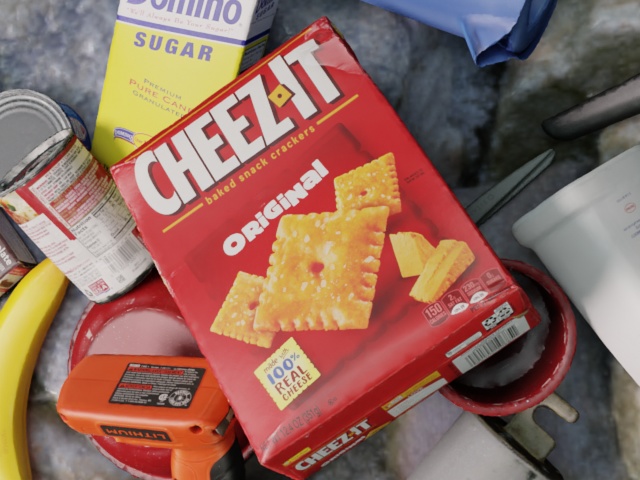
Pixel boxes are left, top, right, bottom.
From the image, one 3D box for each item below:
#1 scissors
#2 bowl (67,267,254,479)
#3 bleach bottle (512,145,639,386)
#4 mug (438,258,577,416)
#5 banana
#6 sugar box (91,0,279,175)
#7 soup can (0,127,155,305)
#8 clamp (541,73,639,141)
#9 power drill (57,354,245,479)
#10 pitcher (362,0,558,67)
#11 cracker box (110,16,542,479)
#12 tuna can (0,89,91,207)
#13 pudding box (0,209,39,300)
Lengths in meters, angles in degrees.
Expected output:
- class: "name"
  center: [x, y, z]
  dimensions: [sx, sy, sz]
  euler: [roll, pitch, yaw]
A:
- class: "scissors"
  center: [0.080, 0.024, 0.706]
  dimensions: [0.202, 0.016, 0.096]
  euler: [-24, 85, 11]
- class: "bowl"
  center: [-0.108, 0.091, 0.726]
  dimensions: [0.162, 0.055, 0.162]
  euler: [-1, 88, 13]
- class: "bleach bottle"
  center: [0.224, 0.069, 0.632]
  dimensions: [0.251, 0.102, 0.068]
  euler: [57, 144, 8]
- class: "mug"
  center: [0.090, 0.050, 0.657]
  dimensions: [0.117, 0.081, 0.093]
  euler: [12, 95, -2]
- class: "banana"
  center: [-0.212, 0.108, 0.758]
  dimensions: [0.069, 0.037, 0.198]
  euler: [2, 88, 7]
- class: "sugar box"
  center: [-0.090, -0.109, 0.695]
  dimensions: [0.093, 0.048, 0.176]
  euler: [26, 125, 12]
- class: "soup can"
  center: [-0.159, -0.015, 0.713]
  dimensions: [0.068, 0.068, 0.102]
  euler: [-36, 111, 9]
- class: "clamp"
  center: [0.239, -0.132, 0.629]
  dimensions: [0.210, 0.036, 0.164]
  euler: [10, 101, 31]
- class: "power drill"
  center: [-0.104, 0.157, 0.677]
  dimensions: [0.184, 0.057, 0.187]
  euler: [0, 127, 13]
- class: "pitcher"
  center: [0.045, -0.219, 0.672]
  dimensions: [0.243, 0.149, 0.145]
  euler: [21, 123, 16]
- class: "cracker box"
  center: [-0.004, 0.001, 0.608]
  dimensions: [0.164, 0.072, 0.214]
  euler: [-34, 63, 5]
- class: "tuna can"
  center: [-0.208, -0.063, 0.764]
  dimensions: [0.086, 0.033, 0.086]
  euler: [-1, 88, 12]
- class: "pudding box"
  center: [-0.271, 0.003, 0.773]
  dimensions: [0.090, 0.039, 0.113]
  euler: [-41, 80, 8]
